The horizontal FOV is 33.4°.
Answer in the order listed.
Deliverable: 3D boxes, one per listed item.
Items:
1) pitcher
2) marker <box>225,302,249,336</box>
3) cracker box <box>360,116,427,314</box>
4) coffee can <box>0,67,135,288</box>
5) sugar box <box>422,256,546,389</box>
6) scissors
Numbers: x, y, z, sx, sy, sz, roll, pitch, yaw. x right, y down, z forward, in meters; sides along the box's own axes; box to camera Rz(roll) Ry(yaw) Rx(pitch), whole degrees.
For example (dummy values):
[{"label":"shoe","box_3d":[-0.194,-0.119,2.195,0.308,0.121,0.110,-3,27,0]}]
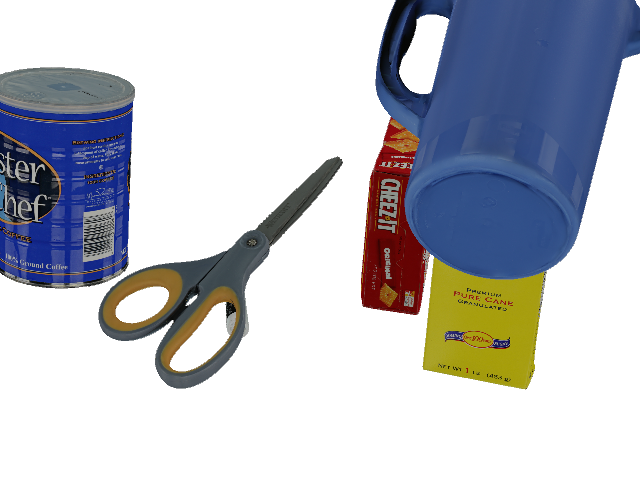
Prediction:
[{"label":"pitcher","box_3d":[0.124,-0.096,0.726,0.149,0.242,0.145,-23,-57,40]},{"label":"marker","box_3d":[-0.075,0.054,0.951,0.020,0.020,0.121,0,19,-6]},{"label":"cracker box","box_3d":[0.095,-0.036,1.224,0.072,0.164,0.213,6,23,8]},{"label":"coffee can","box_3d":[-0.193,-0.049,0.798,0.103,0.140,0.103,5,22,-2]},{"label":"sugar box","box_3d":[0.139,0.030,0.884,0.093,0.176,0.048,9,25,15]},{"label":"scissors","box_3d":[-0.062,0.006,0.654,0.096,0.016,0.201,12,48,15]}]
